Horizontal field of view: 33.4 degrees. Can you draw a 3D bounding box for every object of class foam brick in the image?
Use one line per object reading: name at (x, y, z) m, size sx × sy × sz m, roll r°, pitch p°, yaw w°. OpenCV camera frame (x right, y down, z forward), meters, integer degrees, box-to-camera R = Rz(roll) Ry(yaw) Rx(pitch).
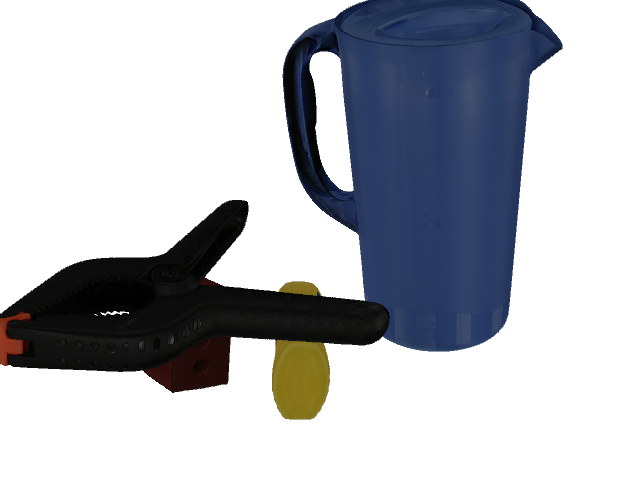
foam brick at (-0.104, 0.072, 0.840) m, size 0.052 × 0.078 × 0.051 m, roll -5°, pitch 14°, yaw -34°

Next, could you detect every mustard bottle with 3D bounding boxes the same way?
mustard bottle at (-0.023, 0.099, 1.136) m, size 0.058 × 0.096 × 0.191 m, roll 0°, pitch 27°, yaw -3°

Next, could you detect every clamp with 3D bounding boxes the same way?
clamp at (-0.088, 0.028, 0.618) m, size 0.209 × 0.036 × 0.165 m, roll -10°, pitch 30°, yaw -28°

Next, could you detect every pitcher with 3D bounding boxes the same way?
pitcher at (0.071, -0.048, 0.758) m, size 0.144 × 0.243 × 0.149 m, roll -19°, pitch 31°, yaw -28°
